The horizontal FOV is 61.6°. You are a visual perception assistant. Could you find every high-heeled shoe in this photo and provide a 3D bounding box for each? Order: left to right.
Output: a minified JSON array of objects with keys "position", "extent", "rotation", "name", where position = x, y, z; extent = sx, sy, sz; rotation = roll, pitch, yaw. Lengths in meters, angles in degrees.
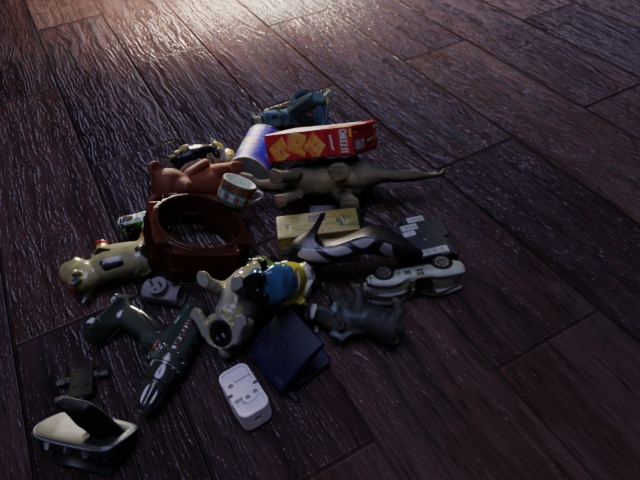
[{"position":[0.066,0.036,1.051],"extent":[0.249,0.145,0.086],"rotation":[20,22,-5],"name":"high-heeled shoe"}]

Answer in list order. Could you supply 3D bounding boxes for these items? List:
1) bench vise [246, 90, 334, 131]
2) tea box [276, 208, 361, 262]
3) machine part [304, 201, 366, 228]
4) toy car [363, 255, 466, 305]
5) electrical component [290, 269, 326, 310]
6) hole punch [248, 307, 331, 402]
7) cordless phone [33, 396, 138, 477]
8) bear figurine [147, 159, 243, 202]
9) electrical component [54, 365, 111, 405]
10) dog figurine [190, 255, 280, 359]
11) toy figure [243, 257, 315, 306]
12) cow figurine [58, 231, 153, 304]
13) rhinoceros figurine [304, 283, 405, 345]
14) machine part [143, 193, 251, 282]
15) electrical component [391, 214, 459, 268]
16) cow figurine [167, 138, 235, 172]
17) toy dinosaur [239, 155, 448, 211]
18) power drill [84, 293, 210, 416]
[{"position":[-0.056,-0.332,1.381],"extent":[0.223,0.241,0.128],"rotation":[1,82,-32],"name":"bench vise"},{"position":[-0.002,-0.003,1.122],"extent":[0.170,0.098,0.068],"rotation":[-7,46,-4],"name":"tea box"},{"position":[0.031,-0.052,1.209],"extent":[0.139,0.039,0.084],"rotation":[7,52,10],"name":"machine part"},{"position":[0.181,0.081,1.039],"extent":[0.202,0.073,0.056],"rotation":[-10,46,-5],"name":"toy car"},{"position":[-0.036,0.096,1.068],"extent":[0.078,0.045,0.102],"rotation":[3,37,46],"name":"electrical component"},{"position":[-0.055,0.195,0.942],"extent":[0.116,0.092,0.142],"rotation":[-34,56,-21],"name":"hole punch"},{"position":[-0.377,0.280,0.818],"extent":[0.147,0.184,0.089],"rotation":[8,51,12],"name":"cordless phone"},{"position":[-0.282,-0.124,1.209],"extent":[0.132,0.120,0.196],"rotation":[7,9,31],"name":"bear figurine"},{"position":[-0.422,0.258,0.955],"extent":[0.094,0.021,0.063],"rotation":[-13,46,-9],"name":"electrical component"},{"position":[-0.138,0.120,1.022],"extent":[0.121,0.172,0.190],"rotation":[17,10,23],"name":"dog figurine"},{"position":[-0.074,0.072,0.949],"extent":[0.089,0.082,0.180],"rotation":[24,13,25],"name":"toy figure"},{"position":[-0.439,0.058,1.113],"extent":[0.195,0.085,0.127],"rotation":[-11,40,-7],"name":"cow figurine"},{"position":[0.065,0.145,0.995],"extent":[0.190,0.073,0.112],"rotation":[12,56,15],"name":"rhinoceros figurine"},{"position":[-0.256,-0.010,1.113],"extent":[0.201,0.087,0.201],"rotation":[0,41,-25],"name":"machine part"},{"position":[0.212,0.007,1.121],"extent":[0.115,0.058,0.134],"rotation":[-9,46,-7],"name":"electrical component"},{"position":[-0.297,-0.210,1.350],"extent":[0.167,0.098,0.068],"rotation":[-29,44,-22],"name":"cow figurine"},{"position":[0.050,-0.139,1.207],"extent":[0.472,0.104,0.198],"rotation":[4,22,8],"name":"toy dinosaur"},{"position":[-0.324,0.187,0.977],"extent":[0.208,0.085,0.232],"rotation":[14,47,23],"name":"power drill"}]
